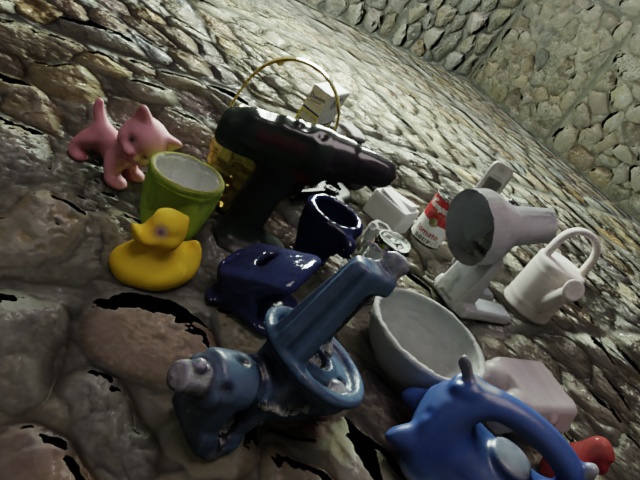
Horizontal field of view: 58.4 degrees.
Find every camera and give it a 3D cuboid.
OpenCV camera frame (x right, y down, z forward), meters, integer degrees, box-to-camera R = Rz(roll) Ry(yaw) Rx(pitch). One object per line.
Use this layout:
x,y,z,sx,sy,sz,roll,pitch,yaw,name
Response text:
0.042,-0.172,1.138,0.144,0.100,0.136,6,37,-41,camera

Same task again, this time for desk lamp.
0.279,0.023,0.946,0.204,0.213,0.117,13,33,-34,desk lamp

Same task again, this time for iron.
0.204,0.235,0.598,0.258,0.141,0.119,35,27,5,iron

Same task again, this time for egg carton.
0.277,0.217,0.783,0.151,0.069,0.107,12,33,-34,egg carton

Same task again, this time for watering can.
0.449,0.065,1.077,0.101,0.194,0.172,19,30,-25,watering can

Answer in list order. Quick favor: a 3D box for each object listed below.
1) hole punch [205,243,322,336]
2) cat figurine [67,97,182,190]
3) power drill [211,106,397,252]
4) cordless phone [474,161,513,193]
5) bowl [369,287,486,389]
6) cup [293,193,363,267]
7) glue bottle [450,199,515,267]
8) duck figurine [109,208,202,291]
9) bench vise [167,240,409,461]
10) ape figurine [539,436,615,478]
-0.066,0.043,0.683,0.101,0.091,0.109,36,27,7,hole punch
-0.251,-0.134,0.748,0.127,0.117,0.067,36,27,6,cat figurine
-0.045,-0.066,0.756,0.230,0.208,0.075,27,28,-10,power drill
0.367,-0.063,1.209,0.147,0.185,0.094,30,27,-5,cordless phone
0.125,0.143,0.738,0.168,0.074,0.167,25,28,-14,bowl
0.008,0.003,0.822,0.092,0.095,0.117,12,34,-35,cup
0.307,-0.008,1.069,0.037,0.173,0.078,33,27,2,glue bottle
-0.173,0.003,0.640,0.105,0.086,0.077,0,41,-46,duck figurine
-0.016,0.101,0.500,0.121,0.219,0.208,43,29,19,bench vise
0.324,0.279,0.706,0.076,0.092,0.078,41,28,16,ape figurine
